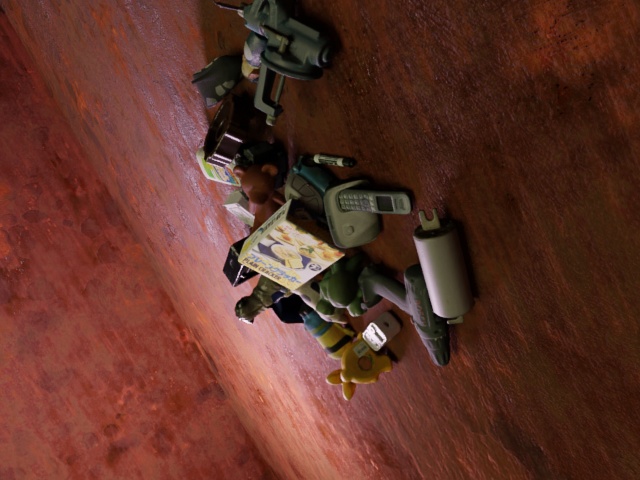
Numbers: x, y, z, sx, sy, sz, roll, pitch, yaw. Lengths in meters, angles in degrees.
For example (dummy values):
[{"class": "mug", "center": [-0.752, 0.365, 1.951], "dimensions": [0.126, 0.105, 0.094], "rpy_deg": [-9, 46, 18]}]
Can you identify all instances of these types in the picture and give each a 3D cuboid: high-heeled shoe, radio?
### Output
[{"class": "high-heeled shoe", "center": [-0.229, -0.387, 1.296], "dimensions": [0.249, 0.145, 0.086], "rpy_deg": [-112, 0, -82]}, {"class": "radio", "center": [-0.213, 0.056, 1.621], "dimensions": [0.073, 0.131, 0.229], "rpy_deg": [54, 152, 12]}]

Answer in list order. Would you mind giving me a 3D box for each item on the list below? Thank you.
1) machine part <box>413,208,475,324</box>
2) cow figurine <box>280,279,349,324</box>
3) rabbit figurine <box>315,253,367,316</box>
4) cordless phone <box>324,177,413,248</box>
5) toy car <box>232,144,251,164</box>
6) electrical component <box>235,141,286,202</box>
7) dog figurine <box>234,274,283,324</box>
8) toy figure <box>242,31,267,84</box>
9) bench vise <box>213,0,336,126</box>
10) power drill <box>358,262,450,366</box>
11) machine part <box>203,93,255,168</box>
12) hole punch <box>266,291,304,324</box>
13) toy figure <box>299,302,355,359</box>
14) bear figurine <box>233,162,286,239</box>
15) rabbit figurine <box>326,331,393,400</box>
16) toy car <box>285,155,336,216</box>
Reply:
[{"class": "machine part", "center": [0.224, 0.051, 0.965], "dimensions": [0.079, 0.079, 0.243], "rpy_deg": [14, 129, 53]}, {"class": "cow figurine", "center": [-0.016, 0.137, 1.380], "dimensions": [0.195, 0.127, 0.085], "rpy_deg": [37, 104, 35]}, {"class": "rabbit figurine", "center": [0.060, 0.103, 1.221], "dimensions": [0.170, 0.121, 0.159], "rpy_deg": [63, -143, -87]}, {"class": "cordless phone", "center": [0.106, -0.050, 1.064], "dimensions": [0.184, 0.089, 0.146], "rpy_deg": [8, 127, 34]}, {"class": "toy car", "center": [-0.207, -0.224, 1.385], "dimensions": [0.202, 0.073, 0.056], "rpy_deg": [26, 136, 46]}, {"class": "electrical component", "center": [-0.141, -0.169, 1.286], "dimensions": [0.058, 0.115, 0.134], "rpy_deg": [44, 152, 32]}, {"class": "dog figurine", "center": [-0.168, 0.143, 1.573], "dimensions": [0.121, 0.190, 0.172], "rpy_deg": [29, 140, 42]}, {"class": "toy figure", "center": [-0.135, -0.382, 1.128], "dimensions": [0.154, 0.058, 0.064], "rpy_deg": [128, 150, -61]}, {"class": "bench vise", "center": [-0.084, -0.334, 1.000], "dimensions": [0.224, 0.129, 0.240], "rpy_deg": [28, 126, 13]}, {"class": "power drill", "center": [0.178, 0.143, 1.132], "dimensions": [0.208, 0.086, 0.231], "rpy_deg": [28, 139, 50]}, {"class": "machine part", "center": [-0.222, -0.259, 1.286], "dimensions": [0.056, 0.179, 0.179], "rpy_deg": [22, 168, -28]}, {"class": "hole punch", "center": [-0.072, 0.173, 1.524], "dimensions": [0.116, 0.142, 0.092], "rpy_deg": [34, 121, 58]}, {"class": "toy figure", "center": [0.015, 0.246, 1.463], "dimensions": [0.180, 0.089, 0.082], "rpy_deg": [45, 161, -13]}, {"class": "bear figurine", "center": [-0.126, -0.083, 1.229], "dimensions": [0.120, 0.132, 0.195], "rpy_deg": [-2, 153, 12]}, {"class": "rabbit figurine", "center": [0.103, 0.338, 1.407], "dimensions": [0.122, 0.162, 0.173], "rpy_deg": [40, 168, 8]}, {"class": "toy car", "center": [-0.023, -0.102, 1.182], "dimensions": [0.162, 0.103, 0.109], "rpy_deg": [45, 151, 27]}]
